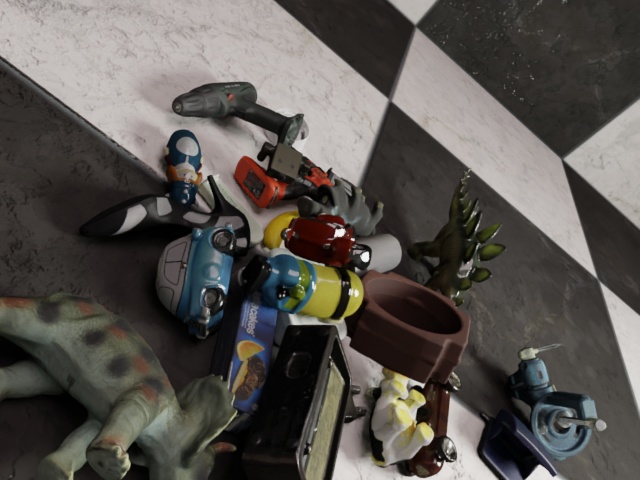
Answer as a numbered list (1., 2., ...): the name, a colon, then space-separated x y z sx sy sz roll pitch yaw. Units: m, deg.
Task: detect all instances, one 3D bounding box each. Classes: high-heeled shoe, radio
1. high-heeled shoe: -0.215 -0.004 0.795 0.249 0.086 0.145 -27 106 -36
2. radio: -0.020 0.221 0.682 0.230 0.073 0.130 -72 153 -53

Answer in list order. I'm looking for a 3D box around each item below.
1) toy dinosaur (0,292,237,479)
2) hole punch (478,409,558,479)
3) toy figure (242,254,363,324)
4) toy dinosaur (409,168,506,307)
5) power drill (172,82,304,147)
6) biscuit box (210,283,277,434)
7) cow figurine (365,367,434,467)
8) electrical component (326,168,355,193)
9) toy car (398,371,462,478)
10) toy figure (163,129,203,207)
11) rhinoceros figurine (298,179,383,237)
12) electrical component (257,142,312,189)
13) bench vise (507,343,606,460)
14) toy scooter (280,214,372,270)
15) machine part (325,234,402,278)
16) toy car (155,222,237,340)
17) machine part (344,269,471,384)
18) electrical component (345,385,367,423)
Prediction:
1. toy dinosaur: -0.243 0.134 0.566 0.405 0.131 0.192 44 22 6
2. hole punch: 0.359 0.369 0.966 0.142 0.092 0.116 45 31 5
3. toy figure: -0.019 0.068 0.769 0.180 0.089 0.082 24 47 -32
4. toy dinosaur: 0.300 0.015 1.168 0.105 0.198 0.472 33 38 -23
5. power drill: -0.147 -0.240 1.046 0.207 0.085 0.232 22 28 9
6. biscuit box: -0.104 0.152 0.728 0.059 0.063 0.203 30 38 -23
7. cow figurine: 0.110 0.265 0.823 0.068 0.098 0.167 33 18 -11
8. electrical component: 0.047 -0.091 1.146 0.119 0.047 0.075 39 36 -6
9. toy car: 0.175 0.283 0.858 0.053 0.089 0.202 42 36 -12
10. toy figure: -0.226 -0.117 0.885 0.064 0.057 0.154 -9 54 -4
11. rhinoceros figurine: 0.036 -0.053 1.002 0.190 0.112 0.073 15 12 -47
12. electrical component: -0.063 -0.136 0.966 0.102 0.045 0.078 17 62 -20
13. bench vise: 0.452 0.310 1.018 0.129 0.240 0.223 -1 78 -6
14. toy scooter: -0.002 -0.003 0.848 0.135 0.075 0.184 14 9 -13
15. machine part: 0.084 0.036 1.029 0.243 0.079 0.079 -13 64 -52
16. toy car: -0.174 0.051 0.740 0.103 0.109 0.162 11 54 -7
17. machine part: 0.143 0.142 0.907 0.202 0.087 0.201 23 20 12
18. electrical component: 0.029 0.241 0.810 0.094 0.021 0.063 14 45 -36
